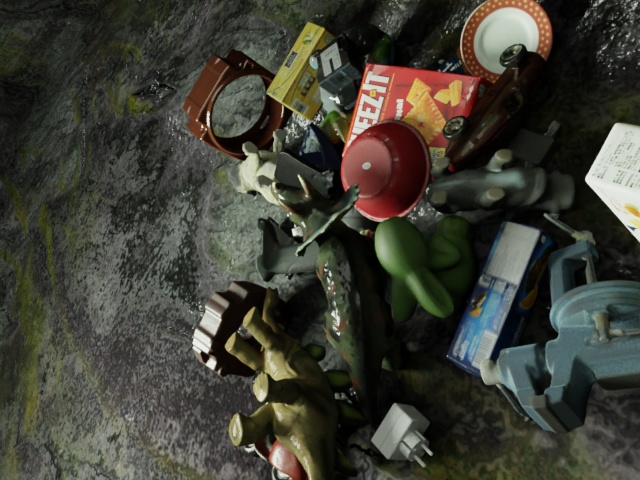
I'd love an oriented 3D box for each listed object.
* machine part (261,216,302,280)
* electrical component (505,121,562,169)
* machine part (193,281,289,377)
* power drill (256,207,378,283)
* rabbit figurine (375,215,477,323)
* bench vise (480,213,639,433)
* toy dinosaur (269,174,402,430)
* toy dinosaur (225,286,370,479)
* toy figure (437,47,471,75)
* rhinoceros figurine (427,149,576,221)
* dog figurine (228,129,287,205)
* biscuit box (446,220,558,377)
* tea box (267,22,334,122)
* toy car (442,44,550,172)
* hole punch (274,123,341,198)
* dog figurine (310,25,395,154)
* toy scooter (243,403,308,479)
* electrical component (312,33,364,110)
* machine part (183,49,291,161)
[{"bbox_3d":[-0.074,0.012,1.047,0.139,0.039,0.084,52,123,43],"label":"machine part"},{"bbox_3d":[0.299,-0.130,0.764,0.063,0.021,0.094,40,101,46],"label":"electrical component"},{"bbox_3d":[-0.135,0.159,0.953,0.056,0.179,0.179,21,88,43],"label":"machine part"},{"bbox_3d":[-0.002,-0.003,0.924,0.207,0.086,0.232,0,77,9],"label":"power drill"},{"bbox_3d":[0.131,0.036,0.745,0.121,0.170,0.159,-18,60,39],"label":"rabbit figurine"},{"bbox_3d":[0.292,0.090,0.613,0.224,0.128,0.241,-33,31,42],"label":"bench vise"},{"bbox_3d":[0.045,0.083,0.756,0.131,0.192,0.405,-20,74,9],"label":"toy dinosaur"},{"bbox_3d":[-0.024,0.245,0.776,0.105,0.198,0.472,-51,34,28],"label":"toy dinosaur"},{"bbox_3d":[0.255,-0.299,0.855,0.154,0.057,0.064,-36,15,33],"label":"toy figure"},{"bbox_3d":[0.238,-0.063,0.721,0.191,0.112,0.073,0,66,22],"label":"rhinoceros figurine"},{"bbox_3d":[-0.109,-0.116,1.121,0.172,0.121,0.190,67,153,11],"label":"dog figurine"},{"bbox_3d":[0.238,0.080,0.701,0.059,0.062,0.202,21,88,46],"label":"biscuit box"},{"bbox_3d":[-0.022,-0.347,1.116,0.169,0.098,0.068,-57,45,7],"label":"tea box"},{"bbox_3d":[0.251,-0.181,0.755,0.202,0.089,0.053,-50,34,-8],"label":"toy car"},{"bbox_3d":[-0.011,-0.136,0.989,0.092,0.116,0.142,-53,-2,-27],"label":"hole punch"},{"bbox_3d":[0.068,-0.263,0.991,0.192,0.108,0.219,-27,60,30],"label":"dog figurine"},{"bbox_3d":[-0.055,0.313,0.876,0.184,0.075,0.135,16,83,51],"label":"toy scooter"},{"bbox_3d":[0.034,-0.285,0.926,0.075,0.047,0.119,-22,63,34],"label":"electrical component"},{"bbox_3d":[-0.172,-0.283,1.156,0.201,0.201,0.087,-56,47,10],"label":"machine part"}]
